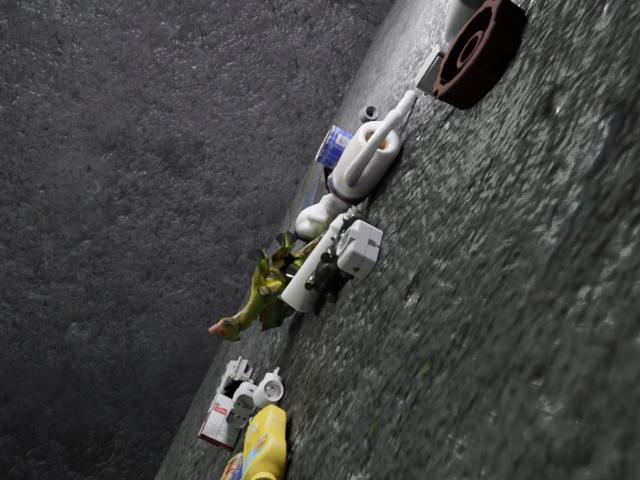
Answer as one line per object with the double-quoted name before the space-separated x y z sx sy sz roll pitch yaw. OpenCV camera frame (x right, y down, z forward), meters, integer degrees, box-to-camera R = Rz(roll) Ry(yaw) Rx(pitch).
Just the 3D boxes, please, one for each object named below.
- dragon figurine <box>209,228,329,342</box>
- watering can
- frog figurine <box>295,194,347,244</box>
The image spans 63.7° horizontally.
"dragon figurine" -0.090 0.115 1.267 0.415 0.124 0.237 -29 -34 -34
"watering can" 0.125 -0.207 1.162 0.219 0.104 0.355 -56 -2 40
"frog figurine" 0.004 -0.069 1.365 0.139 0.123 0.157 -32 -38 -66
